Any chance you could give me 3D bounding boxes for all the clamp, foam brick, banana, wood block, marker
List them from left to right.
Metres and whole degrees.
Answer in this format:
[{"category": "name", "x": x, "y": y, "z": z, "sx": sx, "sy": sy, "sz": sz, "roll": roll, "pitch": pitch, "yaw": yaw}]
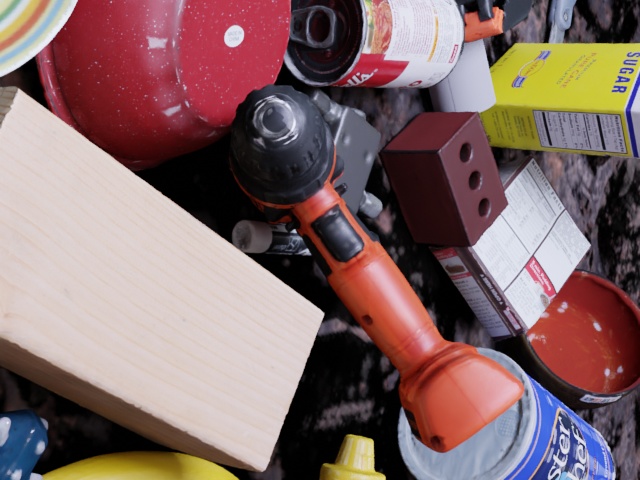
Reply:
[{"category": "wood block", "x": -0.103, "y": 0.026, "z": 0.494, "sx": 0.205, "sy": 0.090, "sz": 0.090, "roll": 38, "pitch": 66, "yaw": -42}, {"category": "banana", "x": -0.087, "y": 0.145, "z": 0.562, "sx": 0.197, "sy": 0.037, "sz": 0.069, "roll": 31, "pitch": 71, "yaw": -45}, {"category": "marker", "x": -0.004, "y": 0.001, "z": 0.653, "sx": 0.120, "sy": 0.020, "sz": 0.020, "roll": 4, "pitch": 91, "yaw": -48}, {"category": "foam brick", "x": 0.085, "y": -0.041, "z": 0.722, "sx": 0.052, "sy": 0.051, "sz": 0.078, "roll": -46, "pitch": 125, "yaw": -35}, {"category": "clamp", "x": 0.127, "y": -0.210, "z": 0.737, "sx": 0.164, "sy": 0.036, "sz": 0.210, "roll": 39, "pitch": 49, "yaw": -43}]

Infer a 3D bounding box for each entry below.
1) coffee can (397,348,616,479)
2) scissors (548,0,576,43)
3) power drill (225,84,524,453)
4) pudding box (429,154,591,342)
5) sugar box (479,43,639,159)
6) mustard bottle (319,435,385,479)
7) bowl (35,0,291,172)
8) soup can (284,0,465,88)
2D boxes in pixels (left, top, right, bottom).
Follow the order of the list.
[{"category": "coffee can", "x": 0.134, "y": 0.150, "z": 0.757, "sx": 0.140, "sy": 0.103, "sz": 0.102, "roll": 38, "pitch": 66, "yaw": -43}, {"category": "scissors", "x": 0.205, "y": -0.186, "z": 0.868, "sx": 0.096, "sy": 0.016, "sz": 0.202, "roll": -4, "pitch": 97, "yaw": -47}, {"category": "power drill", "x": 0.022, "y": 0.013, "z": 0.529, "sx": 0.057, "sy": 0.184, "sz": 0.187, "roll": -35, "pitch": 85, "yaw": -1}, {"category": "pudding box", "x": 0.142, "y": 0.005, "z": 0.784, "sx": 0.090, "sy": 0.039, "sz": 0.113, "roll": 54, "pitch": 52, "yaw": -13}, {"category": "sugar box", "x": 0.194, "y": -0.100, "z": 0.744, "sx": 0.093, "sy": 0.177, "sz": 0.048, "roll": -45, "pitch": 126, "yaw": -34}, {"category": "mustard bottle", "x": 0.007, "y": 0.217, "z": 0.657, "sx": 0.096, "sy": 0.058, "sz": 0.191, "roll": 18, "pitch": 81, "yaw": -49}, {"category": "bowl", "x": -0.062, "y": -0.106, "z": 0.521, "sx": 0.161, "sy": 0.055, "sz": 0.162, "roll": -35, "pitch": 134, "yaw": -47}, {"category": "soup can", "x": 0.033, "y": -0.126, "z": 0.645, "sx": 0.102, "sy": 0.069, "sz": 0.068, "roll": -7, "pitch": 99, "yaw": -48}]
